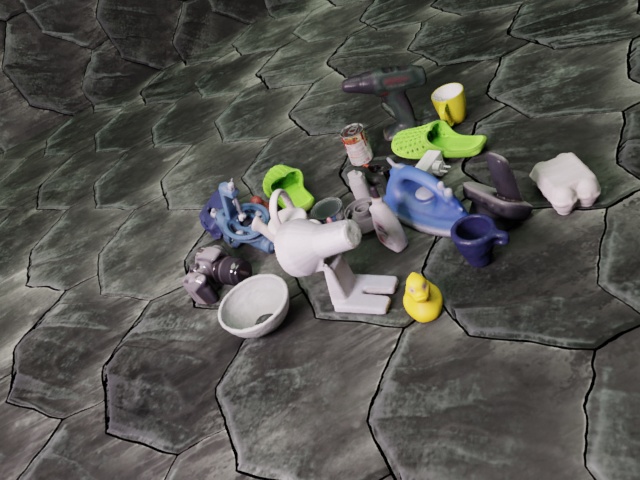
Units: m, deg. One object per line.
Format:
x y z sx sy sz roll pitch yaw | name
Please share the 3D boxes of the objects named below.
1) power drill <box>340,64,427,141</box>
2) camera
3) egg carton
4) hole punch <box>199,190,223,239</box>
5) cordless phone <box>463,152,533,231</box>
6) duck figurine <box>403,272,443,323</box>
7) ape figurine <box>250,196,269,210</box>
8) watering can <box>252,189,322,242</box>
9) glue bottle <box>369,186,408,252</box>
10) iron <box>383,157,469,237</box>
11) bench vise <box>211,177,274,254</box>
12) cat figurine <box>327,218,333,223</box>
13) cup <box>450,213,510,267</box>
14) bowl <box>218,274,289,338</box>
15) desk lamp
0.194 -0.389 1.603 0.229 0.209 0.075 -19 38 10 | power drill
-0.246 0.078 1.396 0.136 0.101 0.143 6 48 35 | camera
0.520 -0.122 1.217 0.107 0.070 0.150 -22 38 6 | egg carton
-0.289 -0.071 1.604 0.101 0.091 0.108 -35 38 -11 | hole punch
0.365 -0.122 1.211 0.094 0.185 0.147 -39 39 -16 | cordless phone
0.195 0.099 1.130 0.077 0.086 0.104 -19 38 9 | duck figurine
-0.160 -0.079 1.538 0.077 0.092 0.076 3 46 32 | ape figurine
-0.079 -0.032 1.352 0.172 0.194 0.101 -18 38 10 | watering can
0.140 -0.051 1.267 0.037 0.173 0.077 -40 40 -17 | glue bottle
0.246 -0.103 1.293 0.119 0.142 0.257 -40 40 -17 | iron
-0.222 -0.059 1.445 0.206 0.220 0.121 -1 44 29 | bench vise
0.012 0.005 1.320 0.067 0.118 0.128 -1 44 29 | cat figurine
0.329 0.009 1.152 0.117 0.095 0.092 9 50 37 | cup
-0.134 0.158 1.260 0.167 0.075 0.167 -16 39 13 | bowl
0.032 0.044 1.183 0.202 0.214 0.118 -1 44 29 | desk lamp
